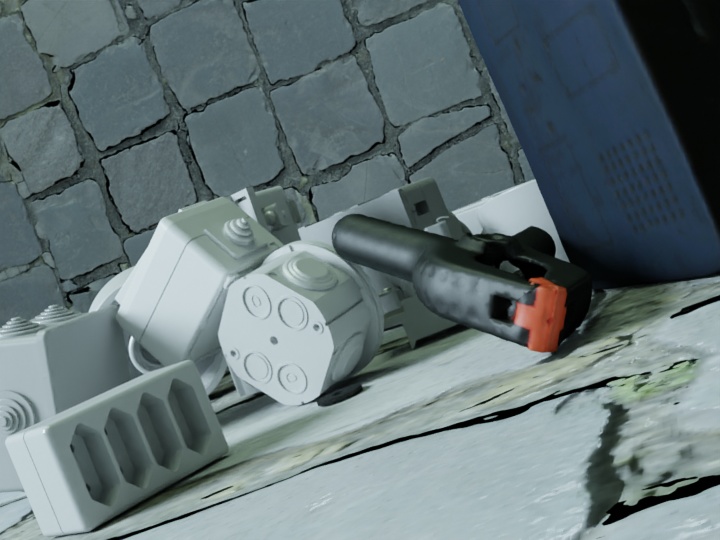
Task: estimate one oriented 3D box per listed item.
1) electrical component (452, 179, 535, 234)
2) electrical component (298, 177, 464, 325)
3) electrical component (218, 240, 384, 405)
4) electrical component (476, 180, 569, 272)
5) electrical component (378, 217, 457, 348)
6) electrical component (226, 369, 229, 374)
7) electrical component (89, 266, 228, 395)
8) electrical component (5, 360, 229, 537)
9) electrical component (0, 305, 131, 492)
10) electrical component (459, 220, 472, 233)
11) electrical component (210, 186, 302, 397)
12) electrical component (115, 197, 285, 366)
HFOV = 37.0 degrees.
[{"bbox_3d":[0.126,-0.039,0.954,0.109,0.056,0.109,-24,3,-41],"label":"electrical component"},{"bbox_3d":[0.000,0.000,0.793,0.150,0.089,0.062,-20,3,35],"label":"electrical component"},{"bbox_3d":[-0.032,0.028,0.575,0.080,0.080,0.051,-20,8,36],"label":"electrical component"},{"bbox_3d":[0.123,-0.028,0.636,0.099,0.064,0.099,-21,3,1],"label":"electrical component"},{"bbox_3d":[0.040,0.006,0.623,0.081,0.063,0.042,-22,1,4],"label":"electrical component"},{"bbox_3d":[-0.140,0.049,0.915,0.050,0.089,0.056,-20,3,38],"label":"electrical component"},{"bbox_3d":[-0.141,0.050,0.758,0.108,0.108,0.060,-22,9,-7],"label":"electrical component"},{"bbox_3d":[-0.119,0.083,0.492,0.076,0.047,0.083,-19,3,43],"label":"electrical component"},{"bbox_3d":[-0.170,0.072,0.605,0.048,0.099,0.100,-6,6,14],"label":"electrical component"},{"bbox_3d":[0.058,-0.007,0.844,0.057,0.058,0.078,-23,1,36],"label":"electrical component"},{"bbox_3d":[-0.062,0.012,0.692,0.063,0.121,0.079,-20,1,-41],"label":"electrical component"},{"bbox_3d":[-0.092,0.001,0.622,0.062,0.061,0.096,-29,-26,-56],"label":"electrical component"}]
